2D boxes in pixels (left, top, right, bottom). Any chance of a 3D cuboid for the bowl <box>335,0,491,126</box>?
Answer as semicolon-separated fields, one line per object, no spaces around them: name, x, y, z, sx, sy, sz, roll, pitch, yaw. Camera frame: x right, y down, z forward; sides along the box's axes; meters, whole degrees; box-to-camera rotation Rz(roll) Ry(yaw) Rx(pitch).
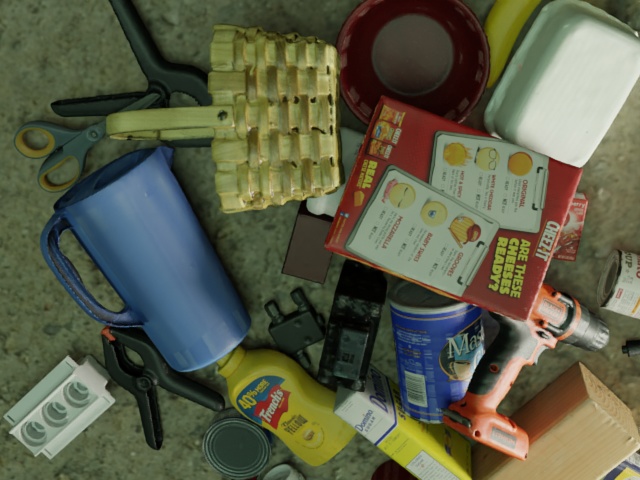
bowl;0.096;-0.189;1.116;0.162;0.055;0.162;2;110;6

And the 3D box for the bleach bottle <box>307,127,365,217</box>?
bleach bottle;0.119;-0.030;1.141;0.251;0.068;0.102;23;85;6

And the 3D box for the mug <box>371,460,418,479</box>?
mug;0.089;0.324;1.288;0.117;0.081;0.093;-38;101;17

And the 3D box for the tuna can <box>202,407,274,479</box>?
tuna can;-0.100;0.249;1.310;0.086;0.033;0.086;2;110;6

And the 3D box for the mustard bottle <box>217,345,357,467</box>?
mustard bottle;-0.050;0.183;1.262;0.191;0.058;0.096;38;123;-9

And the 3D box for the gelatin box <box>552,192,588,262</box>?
gelatin box;0.243;-0.019;1.173;0.089;0.030;0.073;8;110;4

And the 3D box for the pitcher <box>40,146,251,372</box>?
pitcher;-0.187;0.030;1.189;0.149;0.145;0.243;-25;108;16

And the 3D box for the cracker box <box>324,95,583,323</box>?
cracker box;0.131;-0.030;1.074;0.213;0.072;0.164;20;89;2

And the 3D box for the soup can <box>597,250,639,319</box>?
soup can;0.362;0.056;1.165;0.102;0.068;0.068;17;111;1

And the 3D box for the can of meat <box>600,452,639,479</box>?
can of meat;0.350;0.293;1.258;0.084;0.057;0.102;30;111;-7

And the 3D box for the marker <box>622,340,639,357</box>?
marker;0.403;0.115;1.207;0.121;0.020;0.020;-10;108;11

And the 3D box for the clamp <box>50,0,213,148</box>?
clamp;-0.178;-0.172;1.165;0.210;0.036;0.165;24;115;0

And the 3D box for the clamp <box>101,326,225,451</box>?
clamp;-0.195;0.166;1.289;0.120;0.039;0.171;-26;104;14

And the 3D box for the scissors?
scissors;-0.267;-0.127;1.179;0.096;0.016;0.202;40;124;-12

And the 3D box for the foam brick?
foam brick;-0.008;0.001;1.199;0.051;0.053;0.078;16;110;1

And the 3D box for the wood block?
wood block;0.257;0.251;1.237;0.091;0.090;0.206;43;109;-10

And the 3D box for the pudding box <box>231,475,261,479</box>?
pudding box;-0.094;0.354;1.317;0.039;0.090;0.113;-2;110;7

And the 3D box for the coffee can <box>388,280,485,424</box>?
coffee can;0.134;0.120;1.198;0.103;0.102;0.140;-5;109;9

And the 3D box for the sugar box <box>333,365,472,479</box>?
sugar box;0.098;0.219;1.243;0.176;0.093;0.048;41;109;-9

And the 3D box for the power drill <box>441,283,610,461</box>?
power drill;0.225;0.140;1.163;0.184;0.057;0.187;27;85;-31

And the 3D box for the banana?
banana;0.219;-0.243;1.091;0.069;0.037;0.198;44;109;-9
